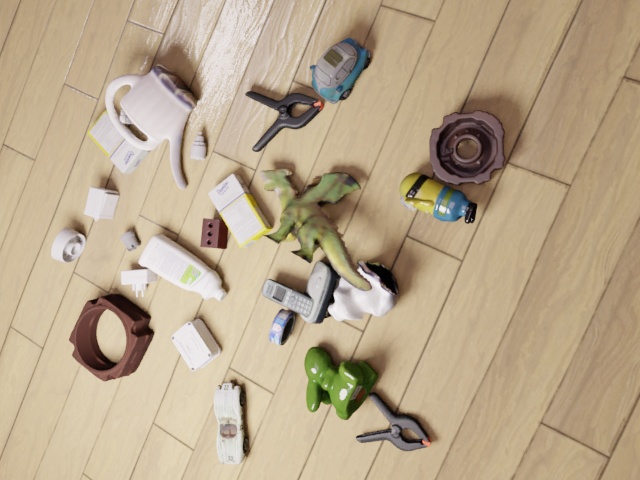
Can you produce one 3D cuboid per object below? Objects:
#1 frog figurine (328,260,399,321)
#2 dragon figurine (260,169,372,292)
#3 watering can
[{"bbox_3d":[0.101,0.132,1.201,0.137,0.157,0.124,36,26,2],"label":"frog figurine"},{"bbox_3d":[0.004,-0.061,1.220,0.413,0.245,0.120,27,-11,27],"label":"dragon figurine"},{"bbox_3d":[-0.423,-0.324,1.399,0.223,0.347,0.104,-42,2,8],"label":"watering can"}]
